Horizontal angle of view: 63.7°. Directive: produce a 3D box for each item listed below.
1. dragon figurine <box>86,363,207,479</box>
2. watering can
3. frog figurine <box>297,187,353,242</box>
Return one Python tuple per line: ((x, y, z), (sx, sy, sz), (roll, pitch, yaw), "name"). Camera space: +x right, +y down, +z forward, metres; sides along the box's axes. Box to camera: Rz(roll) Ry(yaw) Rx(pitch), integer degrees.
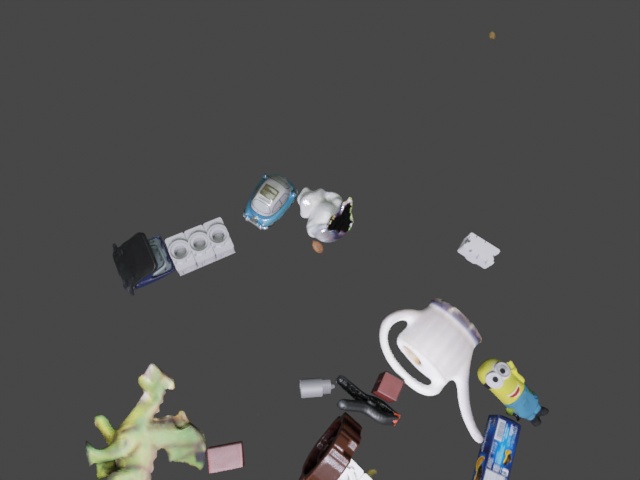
((-0.367, 0.481, 1.117), (0.243, 0.121, 0.414), (-8, 80, -17), "dragon figurine")
((0.306, 0.290, 1.246), (0.350, 0.102, 0.227), (44, 72, 10), "watering can")
((0.004, -0.069, 1.362), (0.160, 0.121, 0.139), (18, 76, 39), "frog figurine")
